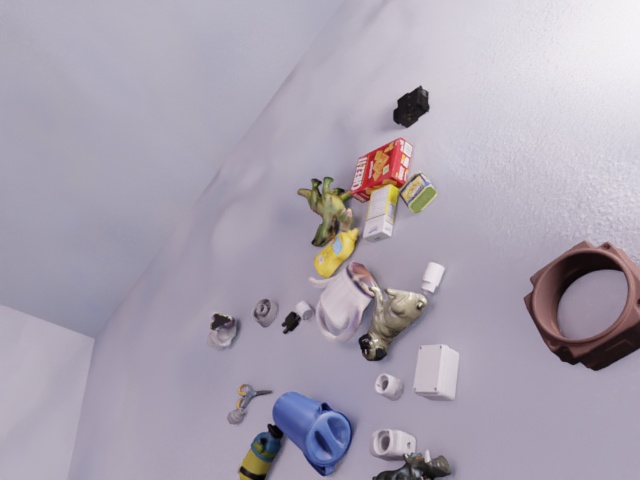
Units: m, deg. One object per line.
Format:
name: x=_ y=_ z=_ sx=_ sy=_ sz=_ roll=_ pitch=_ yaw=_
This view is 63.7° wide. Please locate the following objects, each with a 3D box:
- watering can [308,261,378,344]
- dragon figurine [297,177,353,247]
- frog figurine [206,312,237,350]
watering can: x=0.058 y=0.154 z=1.551 sx=0.222 sy=0.103 sz=0.355 roll=-49 pitch=31 yaw=15
dragon figurine: x=0.006 y=-0.095 z=1.882 sx=0.409 sy=0.121 sz=0.245 roll=-4 pitch=68 yaw=57
frog figurine: x=-0.392 y=0.381 z=2.059 sx=0.140 sy=0.123 sz=0.156 roll=-132 pitch=39 yaw=-52
